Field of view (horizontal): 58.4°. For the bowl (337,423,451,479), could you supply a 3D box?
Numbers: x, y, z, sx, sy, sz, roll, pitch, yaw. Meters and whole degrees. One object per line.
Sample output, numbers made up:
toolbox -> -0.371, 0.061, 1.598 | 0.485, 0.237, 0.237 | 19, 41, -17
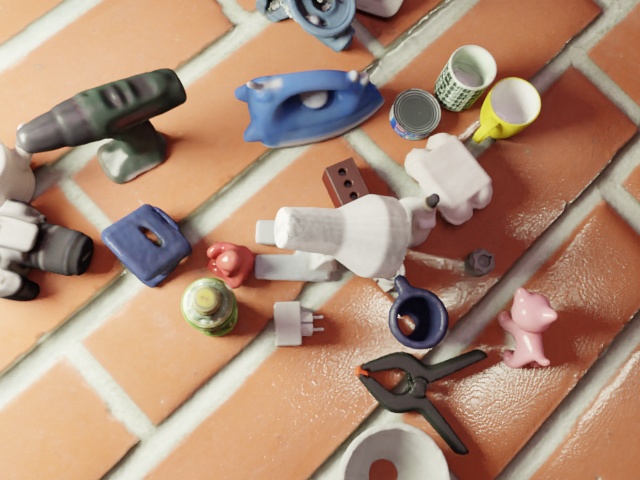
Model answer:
bowl -> 0.102, 0.353, 0.846 | 0.167, 0.074, 0.167 | 2, 77, -7

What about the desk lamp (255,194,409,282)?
desk lamp -> 0.008, 0.003, 0.839 | 0.203, 0.213, 0.118 | 1, 77, -7

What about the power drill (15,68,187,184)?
power drill -> -0.299, -0.158, 0.836 | 0.230, 0.208, 0.075 | -33, 83, -13

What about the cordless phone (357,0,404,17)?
cordless phone -> 0.092, -0.477, 0.970 | 0.147, 0.185, 0.094 | 18, 76, -3

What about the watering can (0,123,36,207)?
watering can -> -0.481, -0.111, 0.809 | 0.101, 0.194, 0.173 | 40, 76, 3

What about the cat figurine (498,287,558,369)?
cat figurine -> 0.334, 0.138, 0.902 | 0.067, 0.117, 0.128 | -6, 78, -8

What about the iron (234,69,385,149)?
iron -> -0.004, -0.237, 0.927 | 0.258, 0.141, 0.118 | -12, 79, -10

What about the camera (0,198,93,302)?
camera -> -0.416, 0.022, 0.836 | 0.137, 0.100, 0.143 | 14, 76, -4

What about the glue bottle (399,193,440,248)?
glue bottle -> 0.154, -0.040, 0.888 | 0.037, 0.173, 0.078 | -14, 80, -10

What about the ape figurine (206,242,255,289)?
ape figurine -> -0.136, 0.035, 0.875 | 0.076, 0.092, 0.078 | -15, 80, -10

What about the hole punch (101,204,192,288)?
hole punch -> -0.260, 0.003, 0.866 | 0.108, 0.091, 0.101 | 43, 76, 3

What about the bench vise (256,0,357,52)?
bench vise -> -0.030, -0.407, 0.920 | 0.207, 0.219, 0.121 | 15, 76, -4

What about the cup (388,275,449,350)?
cup -> 0.137, 0.114, 0.893 | 0.092, 0.095, 0.118 | -23, 82, -12

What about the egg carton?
egg carton -> 0.217, -0.104, 0.964 | 0.107, 0.069, 0.150 | -37, 85, -13
